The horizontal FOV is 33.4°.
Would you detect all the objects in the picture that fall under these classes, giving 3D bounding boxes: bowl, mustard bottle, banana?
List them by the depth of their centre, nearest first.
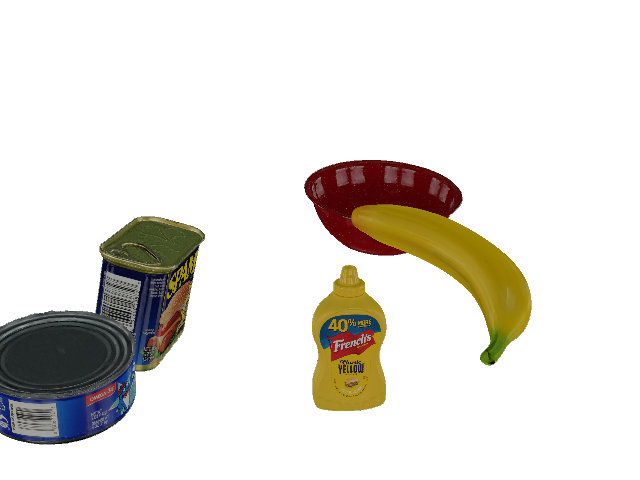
[{"bbox_3d":[0.096,0.016,0.782,0.069,0.037,0.198,-12,34,-24],"label":"banana"},{"bbox_3d":[0.062,-0.029,1.100,0.162,0.055,0.162,3,26,-2],"label":"bowl"},{"bbox_3d":[0.037,0.124,1.382,0.096,0.192,0.058,-2,18,-4],"label":"mustard bottle"}]

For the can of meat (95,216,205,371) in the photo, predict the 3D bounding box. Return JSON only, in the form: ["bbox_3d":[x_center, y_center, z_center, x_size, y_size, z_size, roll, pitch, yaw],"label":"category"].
[{"bbox_3d":[-0.129,0.038,0.790,0.057,0.084,0.102,15,19,6],"label":"can of meat"}]

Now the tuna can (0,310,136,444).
[{"bbox_3d":[-0.144,0.074,0.586,0.086,0.034,0.086,2,27,-1],"label":"tuna can"}]
